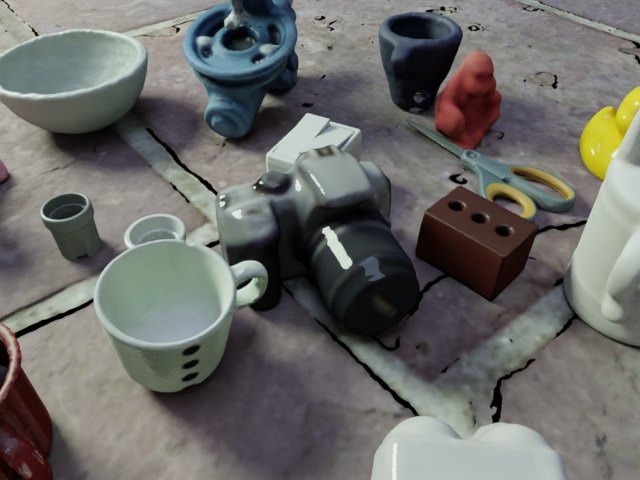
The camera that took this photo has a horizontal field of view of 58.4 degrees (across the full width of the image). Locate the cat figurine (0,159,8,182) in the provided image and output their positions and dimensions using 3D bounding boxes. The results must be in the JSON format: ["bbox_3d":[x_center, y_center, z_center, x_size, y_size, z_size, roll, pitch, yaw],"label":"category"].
[{"bbox_3d":[-0.335,-0.073,0.500,0.067,0.118,0.127,-9,43,-10],"label":"cat figurine"}]

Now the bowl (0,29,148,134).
[{"bbox_3d":[-0.268,-0.166,0.634,0.167,0.075,0.167,0,42,0],"label":"bowl"}]

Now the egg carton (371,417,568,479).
[{"bbox_3d":[0.074,0.159,0.281,0.107,0.069,0.150,3,43,4],"label":"egg carton"}]

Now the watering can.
[{"bbox_3d":[0.246,-0.029,0.393,0.100,0.194,0.173,14,44,15],"label":"watering can"}]

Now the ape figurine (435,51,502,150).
[{"bbox_3d":[0.158,-0.152,0.604,0.078,0.092,0.076,-12,44,-13],"label":"ape figurine"}]

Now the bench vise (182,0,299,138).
[{"bbox_3d":[-0.085,-0.249,0.616,0.121,0.220,0.207,-2,42,-1],"label":"bench vise"}]

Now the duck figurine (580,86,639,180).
[{"bbox_3d":[0.305,-0.108,0.560,0.077,0.086,0.104,-5,43,-5],"label":"duck figurine"}]

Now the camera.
[{"bbox_3d":[0.004,0.002,0.430,0.143,0.101,0.136,-15,44,-16],"label":"camera"}]

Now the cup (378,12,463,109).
[{"bbox_3d":[0.104,-0.190,0.644,0.091,0.095,0.118,18,45,19],"label":"cup"}]
